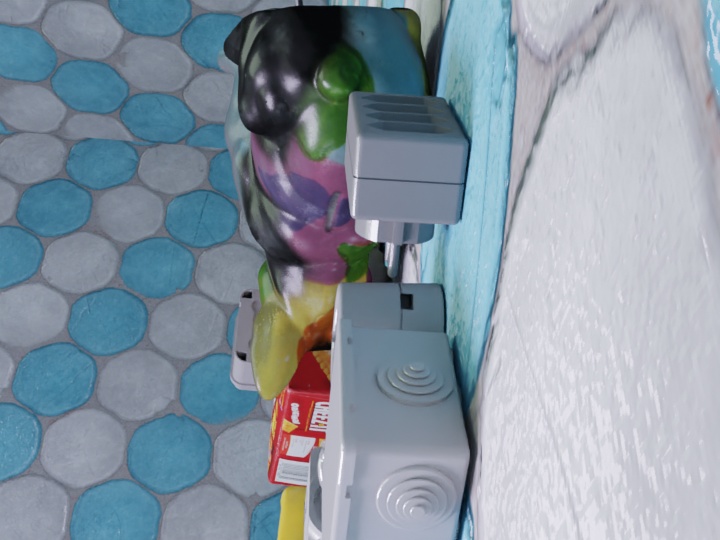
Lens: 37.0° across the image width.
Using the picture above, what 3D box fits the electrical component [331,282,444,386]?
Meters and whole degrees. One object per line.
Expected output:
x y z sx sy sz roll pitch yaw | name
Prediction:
0.012 0.032 0.501 0.055 0.047 0.055 -176 90 -86 | electrical component

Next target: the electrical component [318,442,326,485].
0.006 0.103 0.540 0.062 0.048 0.048 -176 90 -79 | electrical component

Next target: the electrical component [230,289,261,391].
-0.057 0.067 0.963 0.057 0.113 0.078 105 168 -56 | electrical component

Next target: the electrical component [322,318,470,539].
0.012 0.080 0.436 0.099 0.048 0.099 -94 9 -61 | electrical component

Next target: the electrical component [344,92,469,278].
0.017 -0.035 0.494 0.083 0.047 0.075 -97 11 -68 | electrical component

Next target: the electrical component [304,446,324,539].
-0.005 0.146 0.597 0.089 0.050 0.055 -91 7 -49 | electrical component

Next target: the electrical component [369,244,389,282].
0.000 0.000 0.743 0.040 0.040 0.078 105 168 -69 | electrical component
